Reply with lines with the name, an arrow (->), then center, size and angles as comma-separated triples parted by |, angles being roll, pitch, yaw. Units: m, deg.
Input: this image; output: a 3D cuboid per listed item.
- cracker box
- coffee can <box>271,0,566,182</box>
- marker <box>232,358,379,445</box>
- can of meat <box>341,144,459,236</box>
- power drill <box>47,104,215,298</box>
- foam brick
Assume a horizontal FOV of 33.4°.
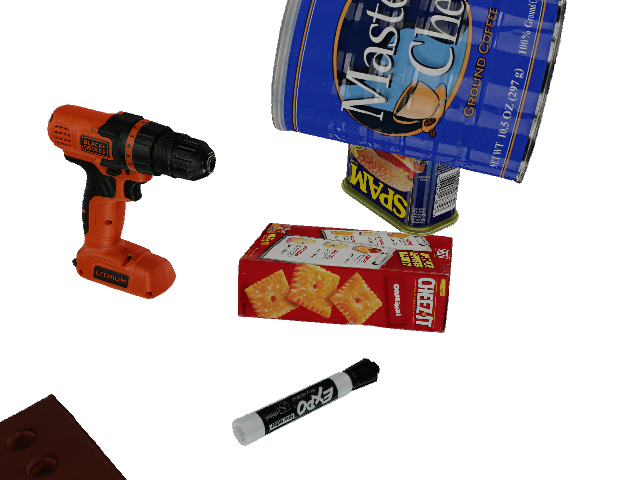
cracker box -> 0.031, 0.038, 1.145 | 0.214, 0.072, 0.164 | 5, 15, 7
coffee can -> 0.053, -0.097, 0.589 | 0.140, 0.103, 0.102 | 13, 1, 7
marker -> -0.007, 0.112, 0.753 | 0.120, 0.020, 0.020 | -21, 11, -31
can of meat -> 0.065, -0.066, 0.842 | 0.057, 0.084, 0.102 | -22, 42, -32
power drill -> -0.187, -0.037, 1.077 | 0.185, 0.188, 0.057 | 17, 32, 23
foam brick -> -0.126, 0.123, 0.504 | 0.052, 0.051, 0.078 | -29, 42, -27
